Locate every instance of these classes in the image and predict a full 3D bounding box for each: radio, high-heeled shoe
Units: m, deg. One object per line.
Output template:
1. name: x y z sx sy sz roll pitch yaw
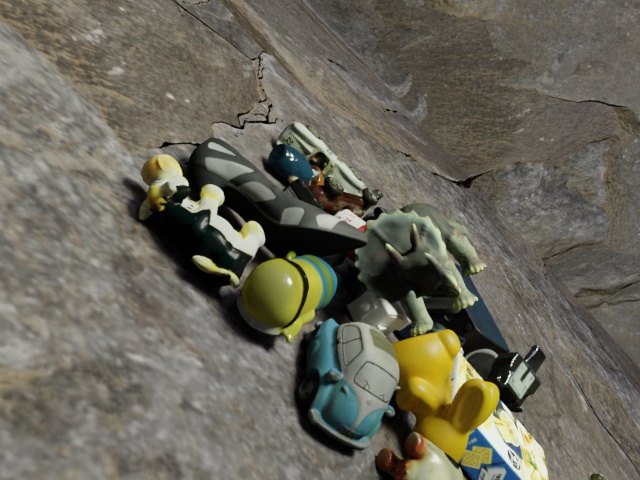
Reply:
1. radio: 0.298 0.145 1.139 0.131 0.073 0.230 28 30 -39
2. high-heeled shoe: -0.056 -0.060 0.726 0.249 0.086 0.145 9 58 -12

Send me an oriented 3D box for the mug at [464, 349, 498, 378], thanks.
1. mug: 0.318 0.252 1.007 0.109 0.081 0.107 53 16 15

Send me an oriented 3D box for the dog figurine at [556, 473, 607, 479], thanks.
1. dog figurine: 0.410 0.482 0.824 0.172 0.121 0.190 50 37 7

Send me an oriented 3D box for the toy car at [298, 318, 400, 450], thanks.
1. toy car: 0.044 0.154 0.638 0.109 0.103 0.162 40 27 -24

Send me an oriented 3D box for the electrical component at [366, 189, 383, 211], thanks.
1. electrical component: 0.106 -0.084 1.152 0.021 0.063 0.094 53 22 7

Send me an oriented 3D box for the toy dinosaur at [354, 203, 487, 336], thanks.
1. toy dinosaur: 0.162 0.006 0.846 0.192 0.131 0.405 58 24 -12

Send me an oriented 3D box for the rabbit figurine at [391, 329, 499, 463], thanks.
1. rabbit figurine: 0.152 0.215 0.712 0.121 0.162 0.173 33 44 -59

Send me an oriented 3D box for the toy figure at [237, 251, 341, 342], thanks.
1. toy figure: -0.032 0.057 0.661 0.082 0.089 0.180 18 16 26

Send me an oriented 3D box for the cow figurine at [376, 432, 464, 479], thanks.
1. cow figurine: 0.136 0.321 0.579 0.127 0.085 0.195 32 28 -23

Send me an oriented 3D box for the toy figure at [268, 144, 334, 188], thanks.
1. toy figure: -0.027 -0.118 0.976 0.058 0.064 0.154 15 -15 47

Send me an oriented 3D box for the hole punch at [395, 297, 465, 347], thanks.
1. hole punch: 0.191 0.147 0.924 0.142 0.116 0.092 -16 103 -62

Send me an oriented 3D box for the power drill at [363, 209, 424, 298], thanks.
1. power drill: 0.183 0.020 1.115 0.232 0.086 0.207 5 53 -57

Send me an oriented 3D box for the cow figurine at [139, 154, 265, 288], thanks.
1. cow figurine: -0.146 -0.018 0.610 0.167 0.068 0.098 43 30 -14

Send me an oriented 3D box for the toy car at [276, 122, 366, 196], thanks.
1. toy car: 0.003 -0.143 1.047 0.201 0.073 0.056 43 21 -14

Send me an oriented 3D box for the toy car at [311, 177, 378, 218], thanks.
1. toy car: 0.036 -0.060 0.963 0.202 0.089 0.053 9 44 -58

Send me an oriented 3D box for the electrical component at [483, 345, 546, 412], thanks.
1. electrical component: 0.338 0.229 0.925 0.075 0.048 0.119 50 58 -6

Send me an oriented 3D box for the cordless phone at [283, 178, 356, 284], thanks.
1. cordless phone: -0.002 -0.003 0.845 0.147 0.089 0.184 56 10 29
